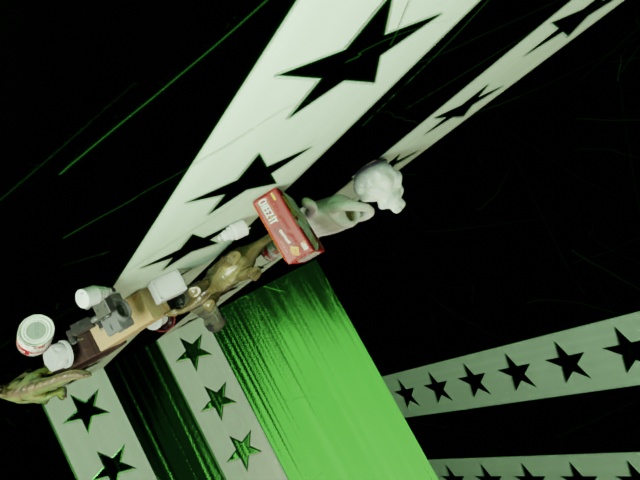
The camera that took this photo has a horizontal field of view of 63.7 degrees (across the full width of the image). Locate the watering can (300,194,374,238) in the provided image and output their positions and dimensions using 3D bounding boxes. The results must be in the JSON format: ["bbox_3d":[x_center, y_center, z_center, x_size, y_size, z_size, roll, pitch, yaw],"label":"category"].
[{"bbox_3d":[0.004,-0.074,1.467,0.222,0.105,0.347,-18,166,38],"label":"watering can"}]

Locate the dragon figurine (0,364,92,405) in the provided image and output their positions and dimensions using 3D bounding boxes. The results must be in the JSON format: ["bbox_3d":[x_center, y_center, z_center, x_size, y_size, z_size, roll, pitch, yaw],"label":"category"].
[{"bbox_3d":[-0.867,0.426,1.459,0.406,0.123,0.243,-22,167,29],"label":"dragon figurine"}]

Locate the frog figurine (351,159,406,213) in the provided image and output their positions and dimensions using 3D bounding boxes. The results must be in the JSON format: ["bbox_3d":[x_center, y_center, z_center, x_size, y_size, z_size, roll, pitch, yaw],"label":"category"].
[{"bbox_3d":[0.174,-0.143,1.457,0.138,0.160,0.121,-28,172,-9],"label":"frog figurine"}]
